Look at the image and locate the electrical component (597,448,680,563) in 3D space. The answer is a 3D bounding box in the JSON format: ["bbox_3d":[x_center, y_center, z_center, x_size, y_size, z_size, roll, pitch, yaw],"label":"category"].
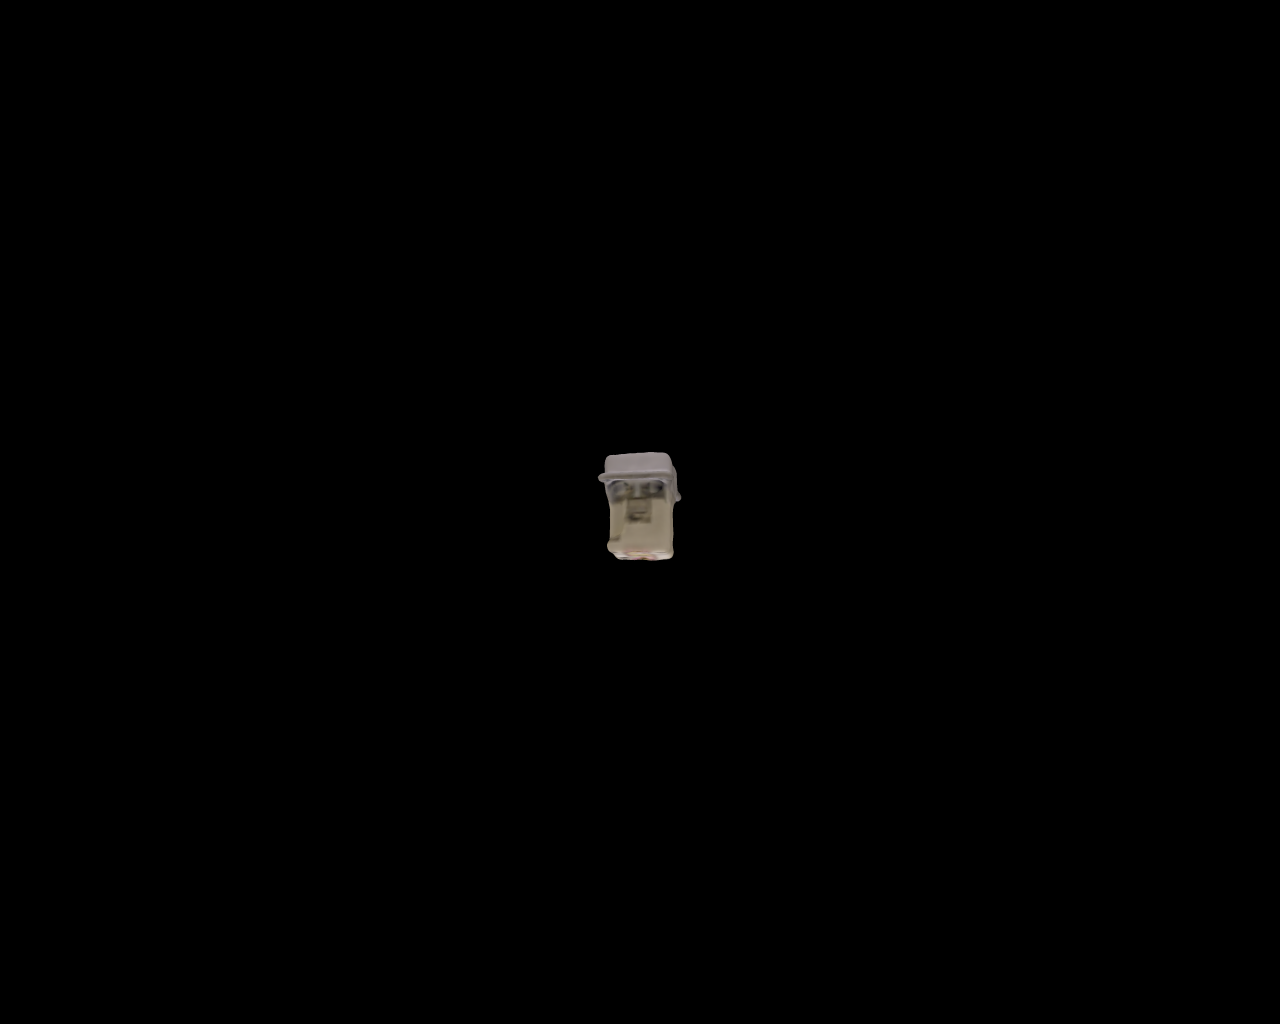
[{"bbox_3d":[0.001,-0.003,0.650,0.042,0.063,0.081,-1,-9,7],"label":"electrical component"}]
